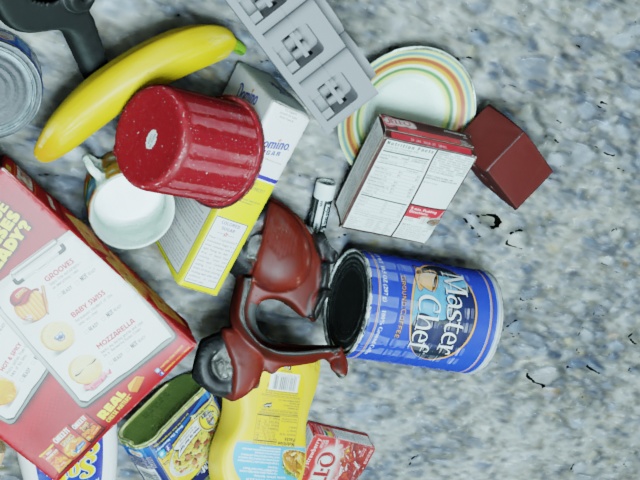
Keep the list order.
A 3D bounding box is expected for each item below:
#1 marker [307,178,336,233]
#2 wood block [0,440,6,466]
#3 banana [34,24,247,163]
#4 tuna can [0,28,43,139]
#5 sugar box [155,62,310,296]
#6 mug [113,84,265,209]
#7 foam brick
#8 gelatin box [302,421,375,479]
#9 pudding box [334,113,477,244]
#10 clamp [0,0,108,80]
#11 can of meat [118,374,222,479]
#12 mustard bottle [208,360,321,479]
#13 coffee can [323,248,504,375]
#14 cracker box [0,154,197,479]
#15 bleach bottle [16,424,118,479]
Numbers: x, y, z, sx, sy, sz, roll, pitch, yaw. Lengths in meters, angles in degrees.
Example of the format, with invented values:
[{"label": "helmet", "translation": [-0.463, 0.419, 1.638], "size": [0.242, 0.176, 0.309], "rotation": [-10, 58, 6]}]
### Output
[{"label": "marker", "translation": [-0.007, 0.001, 0.992], "size": [0.020, 0.020, 0.121], "rotation": [4, 115, -19]}, {"label": "wood block", "translation": [-0.359, 0.241, 0.963], "size": [0.090, 0.091, 0.206], "rotation": [16, 110, -24]}, {"label": "banana", "translation": [-0.140, -0.123, 0.840], "size": [0.197, 0.037, 0.069], "rotation": [-30, 151, -15]}, {"label": "tuna can", "translation": [-0.262, -0.123, 0.841], "size": [0.086, 0.034, 0.086], "rotation": [-7, 118, -14]}, {"label": "sugar box", "translation": [-0.077, -0.052, 0.899], "size": [0.048, 0.093, 0.176], "rotation": [21, 109, -33]}, {"label": "mug", "translation": [-0.113, -0.074, 0.832], "size": [0.081, 0.117, 0.093], "rotation": [7, 83, -52]}, {"label": "foam brick", "translation": [0.167, -0.075, 0.975], "size": [0.051, 0.053, 0.078], "rotation": [-45, 138, 3]}, {"label": "gelatin box", "translation": [0.005, 0.238, 1.109], "size": [0.073, 0.030, 0.089], "rotation": [18, 109, -24]}, {"label": "pudding box", "translation": [0.074, -0.053, 0.948], "size": [0.090, 0.039, 0.114], "rotation": [12, 130, -18]}, {"label": "clamp", "translation": [-0.182, -0.179, 0.786], "size": [0.209, 0.036, 0.165], "rotation": [-2, 126, -56]}, {"label": "can of meat", "translation": [-0.132, 0.188, 1.009], "size": [0.102, 0.058, 0.084], "rotation": [-45, 124, -33]}, {"label": "mustard bottle", "translation": [-0.056, 0.192, 1.001], "size": [0.096, 0.058, 0.191], "rotation": [14, 80, -36]}, {"label": "coffee can", "translation": [0.087, 0.068, 1.007], "size": [0.140, 0.103, 0.103], "rotation": [10, 113, -21]}, {"label": "cracker box", "translation": [-0.232, 0.064, 0.857], "size": [0.164, 0.072, 0.213], "rotation": [-44, 111, -1]}, {"label": "bleach bottle", "translation": [-0.229, 0.202, 1.001], "size": [0.102, 0.068, 0.251], "rotation": [-12, 121, -14]}]
